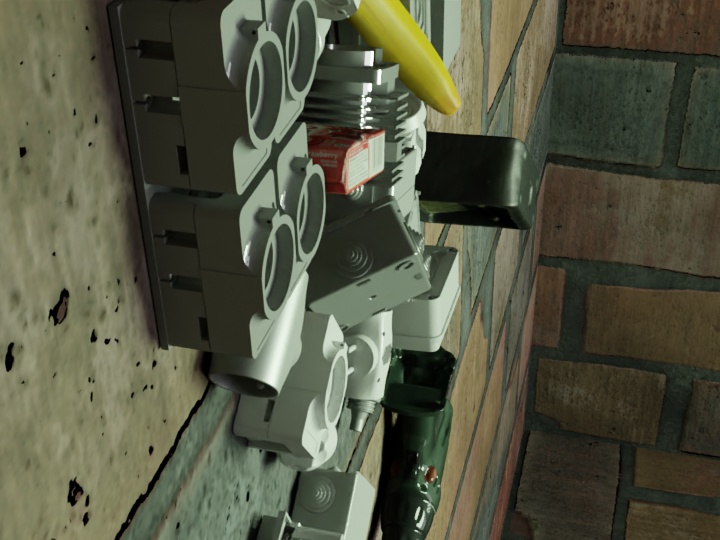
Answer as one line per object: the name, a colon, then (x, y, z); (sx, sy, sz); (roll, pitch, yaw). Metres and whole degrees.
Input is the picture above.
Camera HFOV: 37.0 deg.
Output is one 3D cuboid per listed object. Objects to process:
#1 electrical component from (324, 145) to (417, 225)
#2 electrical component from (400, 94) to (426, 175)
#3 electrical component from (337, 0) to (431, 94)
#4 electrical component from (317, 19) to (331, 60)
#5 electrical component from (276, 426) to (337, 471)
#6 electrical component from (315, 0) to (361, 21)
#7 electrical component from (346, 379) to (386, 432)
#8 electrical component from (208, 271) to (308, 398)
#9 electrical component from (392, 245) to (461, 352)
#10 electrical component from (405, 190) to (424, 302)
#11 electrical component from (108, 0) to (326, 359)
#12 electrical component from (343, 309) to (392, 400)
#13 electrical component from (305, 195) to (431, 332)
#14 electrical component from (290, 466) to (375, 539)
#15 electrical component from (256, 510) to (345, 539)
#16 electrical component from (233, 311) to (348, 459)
electrical component: (0.003, -0.061, 0.823); (0.096, 0.062, 0.061); (-46, 142, -68)
electrical component: (0.026, -0.117, 0.904); (0.057, 0.058, 0.078); (88, 16, -45)
electrical component: (0.019, -0.200, 0.826); (0.078, 0.057, 0.113); (-70, 162, -47)
electrical component: (-0.039, -0.146, 0.654); (0.046, 0.040, 0.040); (-72, 164, -56)
electrical component: (-0.038, 0.124, 0.797); (0.062, 0.043, 0.043); (6, 92, -78)
electrical component: (-0.029, -0.177, 0.591); (0.080, 0.080, 0.051); (55, 50, -71)
electrical component: (0.002, 0.116, 0.978); (0.035, 0.035, 0.061); (46, 55, -73)
electrical component: (-0.058, 0.041, 0.664); (0.079, 0.043, 0.077); (70, 30, -64)
electrical component: (0.050, 0.025, 1.035); (0.113, 0.078, 0.057); (-61, 152, -58)
electrical component: (0.018, -0.018, 0.911); (0.096, 0.061, 0.061); (82, 19, -52)
electrical component: (-0.064, -0.060, 0.548); (0.105, 0.060, 0.186); (-64, 157, -53)
electrical component: (-0.001, 0.072, 0.918); (0.079, 0.043, 0.077); (-20, 117, -75)
electrical component: (0.000, 0.000, 0.765); (0.099, 0.100, 0.048); (59, 5, -69)
electrical component: (-0.026, 0.212, 0.883); (0.099, 0.048, 0.099); (64, 36, -67)
electrical component: (-0.042, 0.210, 0.783); (0.081, 0.064, 0.042); (76, 24, -57)
electrical component: (-0.042, 0.076, 0.722); (0.050, 0.056, 0.089); (67, 33, -65)
